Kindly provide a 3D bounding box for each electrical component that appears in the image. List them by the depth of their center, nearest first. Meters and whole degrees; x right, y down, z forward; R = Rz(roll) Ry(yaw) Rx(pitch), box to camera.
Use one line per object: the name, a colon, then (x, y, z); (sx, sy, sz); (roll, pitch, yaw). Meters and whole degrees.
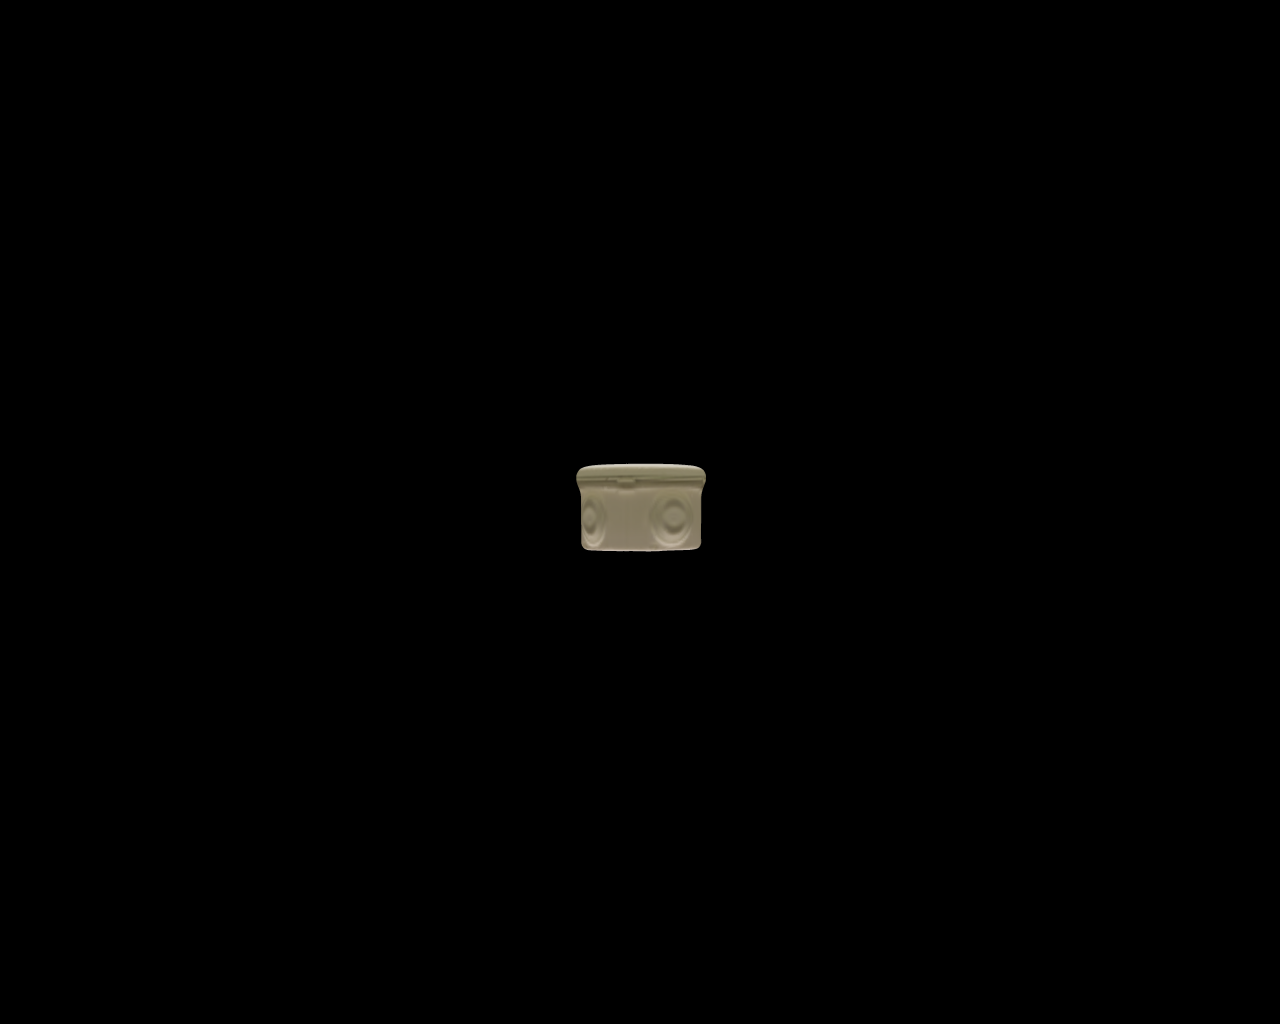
electrical component: (0.001, -0.003, 0.650); (0.080, 0.051, 0.080); (0, 0, 0)
